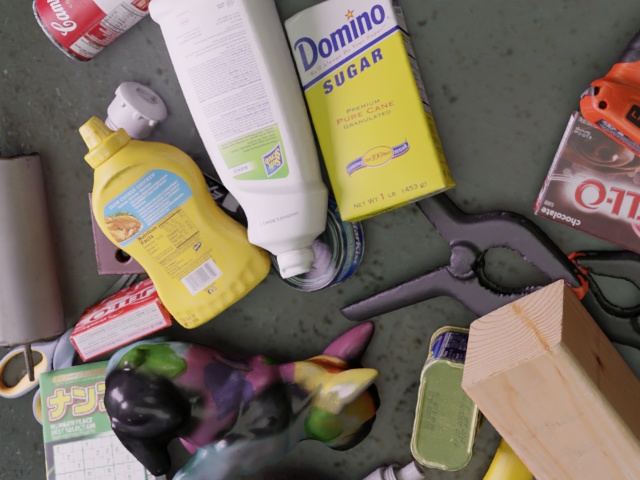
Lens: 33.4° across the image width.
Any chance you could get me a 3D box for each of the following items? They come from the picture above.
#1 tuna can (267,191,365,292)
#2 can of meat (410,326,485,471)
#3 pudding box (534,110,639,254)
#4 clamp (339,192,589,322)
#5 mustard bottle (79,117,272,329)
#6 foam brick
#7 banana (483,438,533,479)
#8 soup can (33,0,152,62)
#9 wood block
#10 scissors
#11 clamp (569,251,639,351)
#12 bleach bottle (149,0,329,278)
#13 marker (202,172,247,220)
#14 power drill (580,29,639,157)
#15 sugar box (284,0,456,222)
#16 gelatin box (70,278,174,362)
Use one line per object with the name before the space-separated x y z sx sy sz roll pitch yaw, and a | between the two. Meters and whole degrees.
tuna can | -0.006 0.001 0.917 0.086 0.033 0.086 6 101 33
can of meat | 0.113 0.135 0.907 0.057 0.083 0.102 9 105 11
pudding box | 0.241 -0.045 0.857 0.113 0.039 0.090 22 107 8
clamp | 0.116 0.023 0.895 0.210 0.036 0.165 23 110 18
mustard bottle | -0.133 -0.023 0.896 0.096 0.058 0.191 -35 104 15
foam brick | -0.170 -0.012 0.959 0.053 0.051 0.078 -2 102 14
banana | 0.139 0.229 0.944 0.069 0.037 0.198 39 107 -11
soup can | -0.183 -0.208 0.907 0.102 0.068 0.068 -34 93 18
wood block | 0.211 0.146 0.851 0.090 0.090 0.206 -30 109 28
scissors | -0.227 0.110 1.020 0.202 0.016 0.096 -30 96 18
clamp | 0.282 0.057 0.871 0.171 0.039 0.120 41 107 2
bleach bottle | -0.058 -0.090 0.879 0.103 0.068 0.251 -17 88 27
marker | -0.098 -0.047 0.950 0.121 0.020 0.020 30 108 5
power drill | 0.300 -0.137 0.794 0.184 0.057 0.187 35 92 6
sugar box | 0.039 -0.112 0.868 0.093 0.048 0.176 -19 86 17
gelatin box | -0.173 0.067 0.957 0.089 0.073 0.030 -24 107 6
